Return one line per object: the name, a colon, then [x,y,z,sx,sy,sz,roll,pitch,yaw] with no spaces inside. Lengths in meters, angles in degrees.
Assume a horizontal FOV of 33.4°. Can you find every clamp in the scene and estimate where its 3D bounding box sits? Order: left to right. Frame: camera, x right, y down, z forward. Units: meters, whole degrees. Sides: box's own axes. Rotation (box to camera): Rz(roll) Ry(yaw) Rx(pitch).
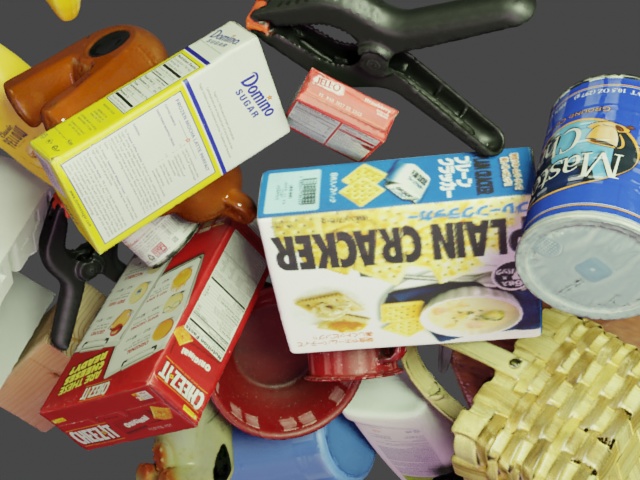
clamp: [-0.240,0.032,1.066,0.039,0.120,0.171,30,152,48]
clamp: [0.049,-0.142,0.755,0.210,0.036,0.165,21,151,5]

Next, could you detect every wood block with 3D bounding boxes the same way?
wood block: [-0.297,0.139,1.231,0.090,0.090,0.207,36,141,-16]

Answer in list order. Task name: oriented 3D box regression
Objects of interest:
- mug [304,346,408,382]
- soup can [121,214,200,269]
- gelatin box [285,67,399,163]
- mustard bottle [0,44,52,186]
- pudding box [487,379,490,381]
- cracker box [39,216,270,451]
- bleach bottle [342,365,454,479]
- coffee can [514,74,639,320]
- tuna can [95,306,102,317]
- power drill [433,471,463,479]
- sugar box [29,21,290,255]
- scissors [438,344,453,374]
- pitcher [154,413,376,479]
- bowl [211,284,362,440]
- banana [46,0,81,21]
mug: [0.035,0.084,0.978,0.093,0.081,0.117,-3,178,-38]
soup can: [-0.165,-0.031,0.965,0.102,0.068,0.069,45,138,-16]
gelatin box: [0.013,-0.094,0.816,0.073,0.030,0.089,26,170,-6]
mustard bottle: [-0.282,-0.127,0.926,0.191,0.058,0.096,37,144,-19]
pudding box: [0.204,0.199,1.055,0.113,0.090,0.039,19,142,3]
cracker box: [-0.141,0.080,0.979,0.164,0.213,0.072,-20,125,41]
bleach bottle: [0.111,0.232,1.166,0.103,0.068,0.250,0,140,27]
coffee can: [0.198,-0.031,0.737,0.103,0.140,0.103,14,142,11]
tuna can: [-0.199,0.099,1.137,0.086,0.086,0.034,18,142,5]
power drill: [0.217,0.293,1.153,0.184,0.057,0.187,-14,137,10]
sugar box: [-0.113,-0.077,0.785,0.048,0.176,0.093,37,156,43]
scissors: [0.141,0.069,0.989,0.096,0.016,0.201,4,139,22]
pitcher: [-0.056,0.244,1.206,0.243,0.145,0.149,-16,143,36]
bowl: [-0.038,0.113,1.057,0.162,0.162,0.055,37,-179,-19]
banana: [-0.228,-0.244,0.778,0.070,0.037,0.197,5,142,49]
